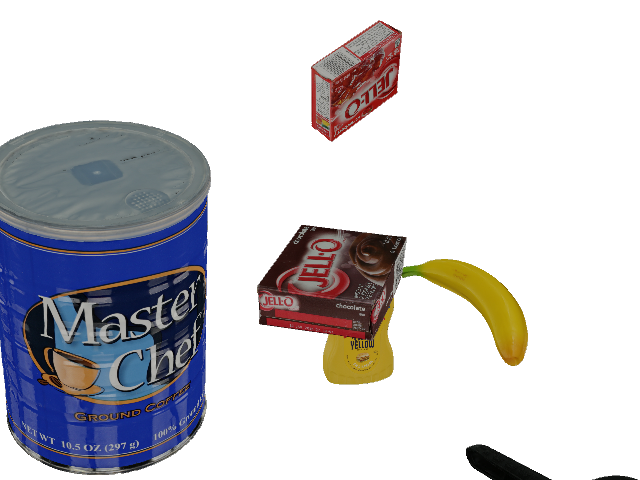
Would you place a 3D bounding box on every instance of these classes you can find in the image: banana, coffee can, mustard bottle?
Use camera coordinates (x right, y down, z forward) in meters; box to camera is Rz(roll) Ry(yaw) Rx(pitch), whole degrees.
[{"bbox_3d":[0.165,0.066,1.117,0.069,0.037,0.198,-35,38,-13],"label":"banana"},{"bbox_3d":[-0.106,0.027,0.518,0.103,0.140,0.103,3,32,-2],"label":"coffee can"},{"bbox_3d":[0.052,0.099,1.447,0.096,0.192,0.058,-4,21,-10],"label":"mustard bottle"}]

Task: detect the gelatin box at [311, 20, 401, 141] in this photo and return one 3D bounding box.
[{"bbox_3d":[0.032,-0.140,0.935,0.089,0.073,0.030,-38,61,-26],"label":"gelatin box"}]

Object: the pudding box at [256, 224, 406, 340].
[{"bbox_3d":[0.011,0.030,0.822,0.090,0.039,0.113,8,26,15],"label":"pudding box"}]

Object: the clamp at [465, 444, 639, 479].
[{"bbox_3d":[0.200,0.236,0.860,0.210,0.036,0.164,1,35,24],"label":"clamp"}]
